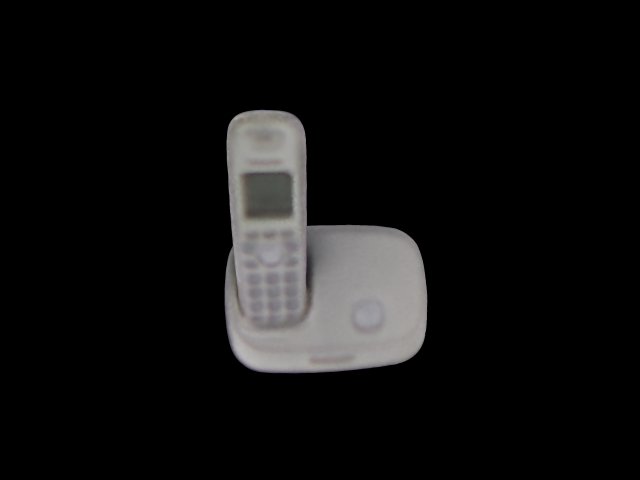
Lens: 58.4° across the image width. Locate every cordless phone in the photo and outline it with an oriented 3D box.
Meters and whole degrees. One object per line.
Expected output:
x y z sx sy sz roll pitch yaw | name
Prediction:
0.004 0.001 0.400 0.147 0.185 0.094 -4 33 -5 | cordless phone
